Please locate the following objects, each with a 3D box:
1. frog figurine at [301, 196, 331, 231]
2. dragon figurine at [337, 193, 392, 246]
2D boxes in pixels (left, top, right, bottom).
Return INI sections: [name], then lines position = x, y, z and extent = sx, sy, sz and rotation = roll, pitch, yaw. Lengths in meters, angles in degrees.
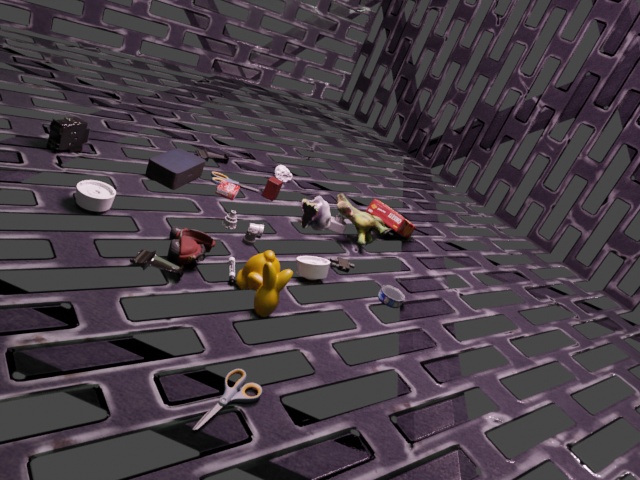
[frog figurine]
position = 0.006, -0.101, 2.014
extent = 0.159, 0.121, 0.139
rotation = 6, 62, -52
[dragon figurine]
position = 0.163, -0.100, 2.062
extent = 0.244, 0.121, 0.411
rotation = 52, 14, 9
